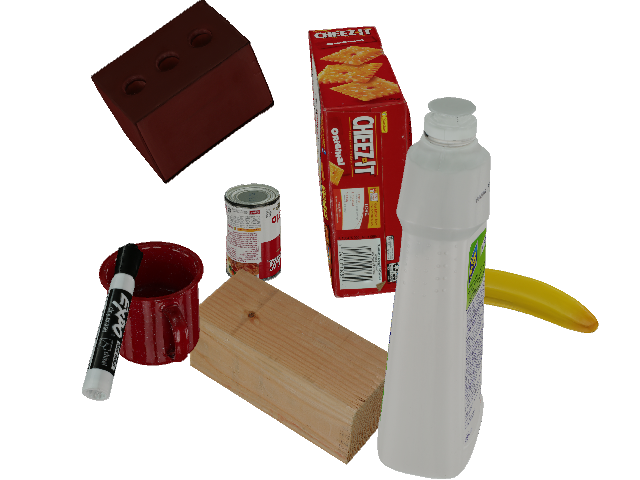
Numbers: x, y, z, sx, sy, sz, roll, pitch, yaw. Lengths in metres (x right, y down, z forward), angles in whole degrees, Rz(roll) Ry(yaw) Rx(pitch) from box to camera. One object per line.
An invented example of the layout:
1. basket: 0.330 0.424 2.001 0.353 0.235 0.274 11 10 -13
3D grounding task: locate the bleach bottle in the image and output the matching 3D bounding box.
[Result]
1. bleach bottle: 0.077 0.027 0.686 0.068 0.251 0.102 8 30 13

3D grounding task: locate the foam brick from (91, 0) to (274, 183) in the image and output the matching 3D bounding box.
1. foam brick: -0.075 -0.082 0.586 0.053 0.078 0.051 46 -12 34

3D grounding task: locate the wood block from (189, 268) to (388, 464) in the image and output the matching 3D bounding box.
1. wood block: -0.029 0.128 1.114 0.206 0.090 0.090 29 48 22

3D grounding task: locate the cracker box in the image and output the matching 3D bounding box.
1. cracker box: 0.033 -0.075 0.909 0.072 0.164 0.213 -5 27 -1

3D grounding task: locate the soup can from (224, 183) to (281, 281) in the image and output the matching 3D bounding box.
1. soup can: -0.082 -0.010 1.285 0.068 0.102 0.068 0 26 0

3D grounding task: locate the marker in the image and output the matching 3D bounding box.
1. marker: -0.144 0.054 0.748 0.020 0.121 0.020 5 -34 3

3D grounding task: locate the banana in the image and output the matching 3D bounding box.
1. banana: 0.187 0.060 1.105 0.198 0.037 0.069 8 40 12

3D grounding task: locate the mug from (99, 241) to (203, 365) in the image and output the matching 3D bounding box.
1. mug: -0.146 0.065 0.967 0.093 0.081 0.117 -17 38 -26
